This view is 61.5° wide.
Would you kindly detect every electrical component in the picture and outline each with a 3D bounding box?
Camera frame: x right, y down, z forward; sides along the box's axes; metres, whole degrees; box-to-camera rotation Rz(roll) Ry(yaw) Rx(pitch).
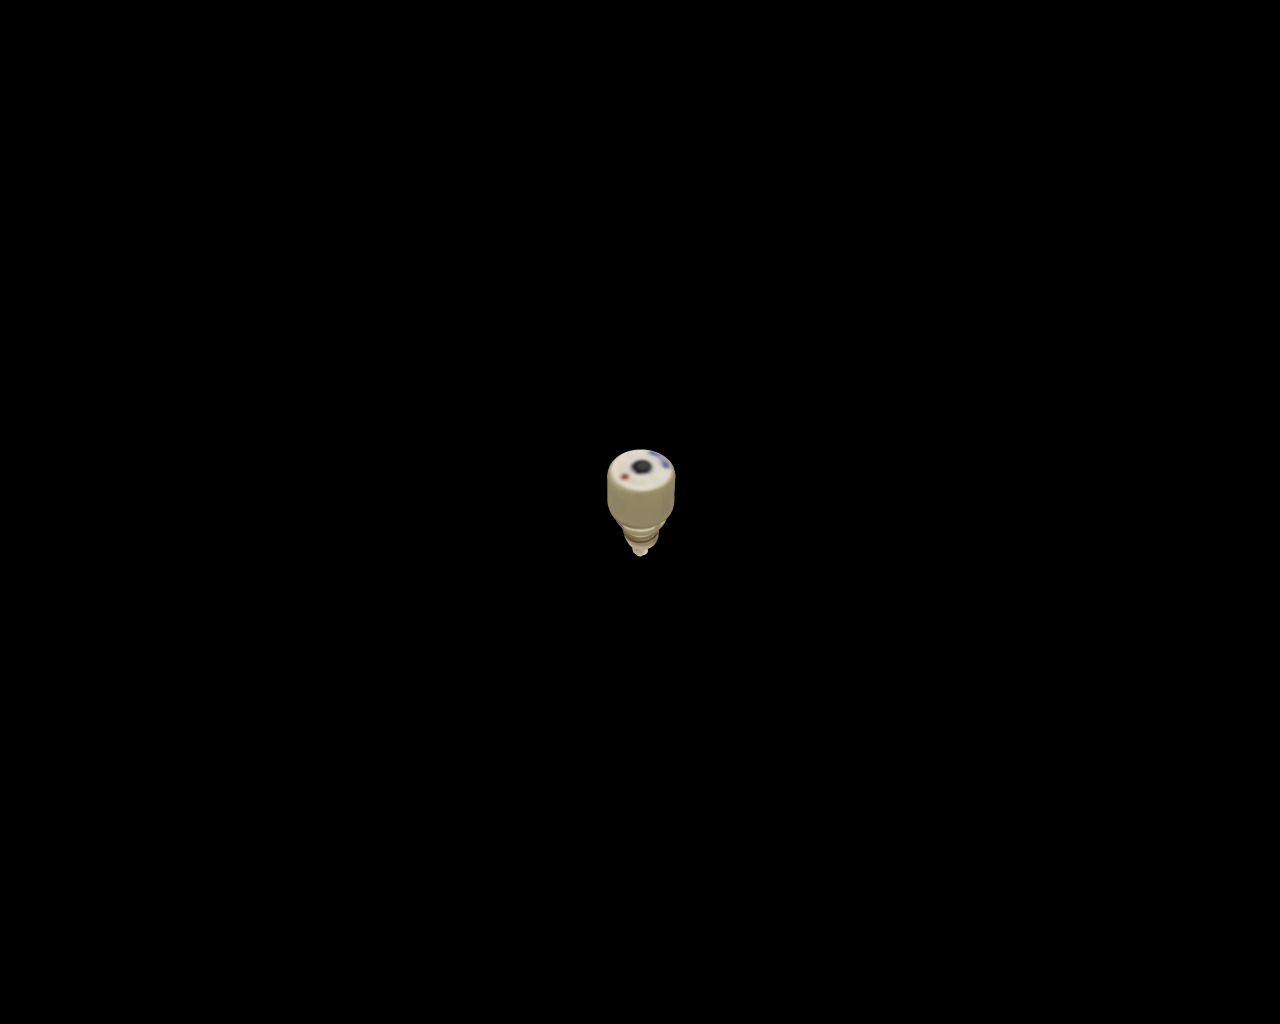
[{"bbox_3d":[0.001,-0.003,0.650,0.040,0.040,0.078,0,-45,0],"label":"electrical component"}]
